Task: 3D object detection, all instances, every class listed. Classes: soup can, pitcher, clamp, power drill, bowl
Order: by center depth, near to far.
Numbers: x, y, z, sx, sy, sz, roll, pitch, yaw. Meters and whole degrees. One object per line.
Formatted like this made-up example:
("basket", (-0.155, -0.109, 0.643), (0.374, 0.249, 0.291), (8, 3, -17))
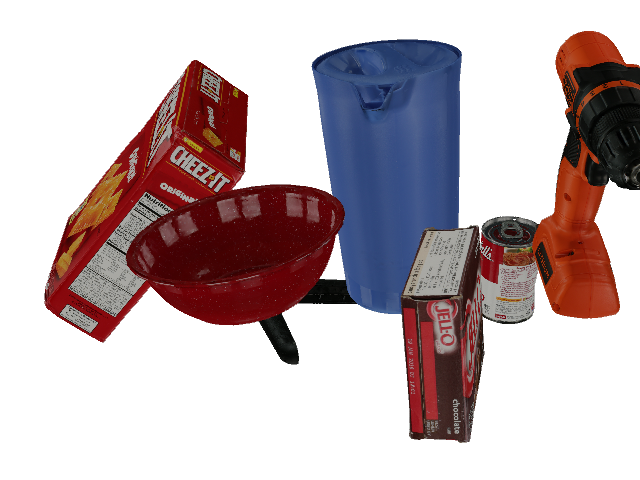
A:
("power drill", (0.202, -0.037, 0.780), (0.057, 0.188, 0.184), (2, 35, 0))
("bowl", (-0.057, 0.016, 0.782), (0.162, 0.055, 0.162), (-10, 25, 5))
("pitcher", (0.072, -0.063, 1.004), (0.149, 0.243, 0.145), (-20, 29, -28))
("clamp", (-0.060, 0.064, 1.162), (0.210, 0.036, 0.164), (16, 31, 25))
("soup can", (0.210, 0.033, 1.188), (0.068, 0.102, 0.068), (0, 29, 0))

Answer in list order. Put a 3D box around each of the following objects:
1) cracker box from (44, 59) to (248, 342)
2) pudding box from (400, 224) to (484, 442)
("cracker box", (-0.154, -0.039, 0.952), (0.072, 0.214, 0.164), (33, 23, -20))
("pudding box", (0.074, 0.051, 0.627), (0.039, 0.090, 0.113), (0, 21, 11))
